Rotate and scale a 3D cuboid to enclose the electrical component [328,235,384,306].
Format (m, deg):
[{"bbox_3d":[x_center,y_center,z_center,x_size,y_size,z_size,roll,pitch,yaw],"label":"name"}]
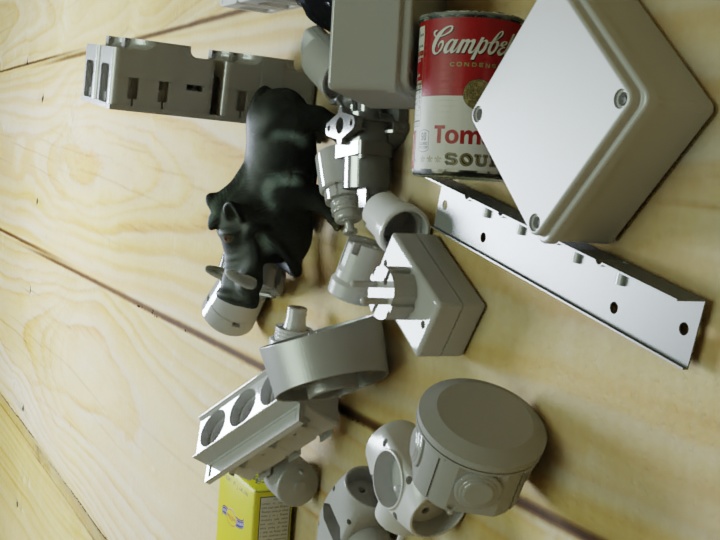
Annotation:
[{"bbox_3d":[0.000,0.000,0.845,0.040,0.040,0.046,42,118,56],"label":"electrical component"}]

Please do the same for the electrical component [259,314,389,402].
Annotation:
[{"bbox_3d":[-0.026,0.065,0.832,0.099,0.099,0.064,-37,62,56],"label":"electrical component"}]

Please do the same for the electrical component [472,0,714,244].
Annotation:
[{"bbox_3d":[0.124,-0.087,0.597,0.108,0.056,0.108,-61,38,41],"label":"electrical component"}]

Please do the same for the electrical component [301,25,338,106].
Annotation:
[{"bbox_3d":[-0.025,-0.174,0.900,0.081,0.043,0.043,54,134,49],"label":"electrical component"}]

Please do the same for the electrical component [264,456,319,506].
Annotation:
[{"bbox_3d":[-0.067,0.180,0.957,0.078,0.040,0.040,24,109,61],"label":"electrical component"}]

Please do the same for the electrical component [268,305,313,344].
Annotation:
[{"bbox_3d":[-0.059,0.063,0.947,0.043,0.043,0.062,24,108,60],"label":"electrical component"}]

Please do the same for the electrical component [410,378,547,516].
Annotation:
[{"bbox_3d":[0.070,0.108,0.662,0.080,0.080,0.051,-123,38,-48],"label":"electrical component"}]

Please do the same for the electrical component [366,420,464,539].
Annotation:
[{"bbox_3d":[0.033,0.161,0.763,0.077,0.044,0.079,53,133,50],"label":"electrical component"}]

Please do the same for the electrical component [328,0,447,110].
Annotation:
[{"bbox_3d":[0.021,-0.169,0.740,0.109,0.056,0.108,-3,-83,-74],"label":"electrical component"}]

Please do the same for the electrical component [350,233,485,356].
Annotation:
[{"bbox_3d":[0.030,0.016,0.746,0.083,0.076,0.047,60,139,45],"label":"electrical component"}]

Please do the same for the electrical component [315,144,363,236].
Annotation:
[{"bbox_3d":[-0.013,-0.066,0.872,0.040,0.040,0.078,-38,55,55],"label":"electrical component"}]

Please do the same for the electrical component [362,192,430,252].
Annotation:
[{"bbox_3d":[0.025,-0.035,0.799,0.046,0.040,0.040,-132,51,-60],"label":"electrical component"}]

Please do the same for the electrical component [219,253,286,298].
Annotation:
[{"bbox_3d":[-0.096,-0.012,0.998,0.058,0.078,0.057,9,77,21],"label":"electrical component"}]

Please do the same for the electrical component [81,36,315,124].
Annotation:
[{"bbox_3d":[-0.145,-0.170,0.974,0.105,0.186,0.060,26,110,60],"label":"electrical component"}]

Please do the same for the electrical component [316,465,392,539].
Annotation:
[{"bbox_3d":[0.004,0.204,0.818,0.079,0.043,0.077,60,138,44],"label":"electrical component"}]

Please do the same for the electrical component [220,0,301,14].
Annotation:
[{"bbox_3d":[-0.080,-0.291,0.993,0.150,0.062,0.089,16,102,61],"label":"electrical component"}]

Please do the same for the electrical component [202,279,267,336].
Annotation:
[{"bbox_3d":[-0.122,0.029,1.059,0.047,0.055,0.055,-57,40,38],"label":"electrical component"}]

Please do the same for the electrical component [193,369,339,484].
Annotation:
[{"bbox_3d":[-0.078,0.129,0.914,0.121,0.063,0.078,-36,34,32],"label":"electrical component"}]
